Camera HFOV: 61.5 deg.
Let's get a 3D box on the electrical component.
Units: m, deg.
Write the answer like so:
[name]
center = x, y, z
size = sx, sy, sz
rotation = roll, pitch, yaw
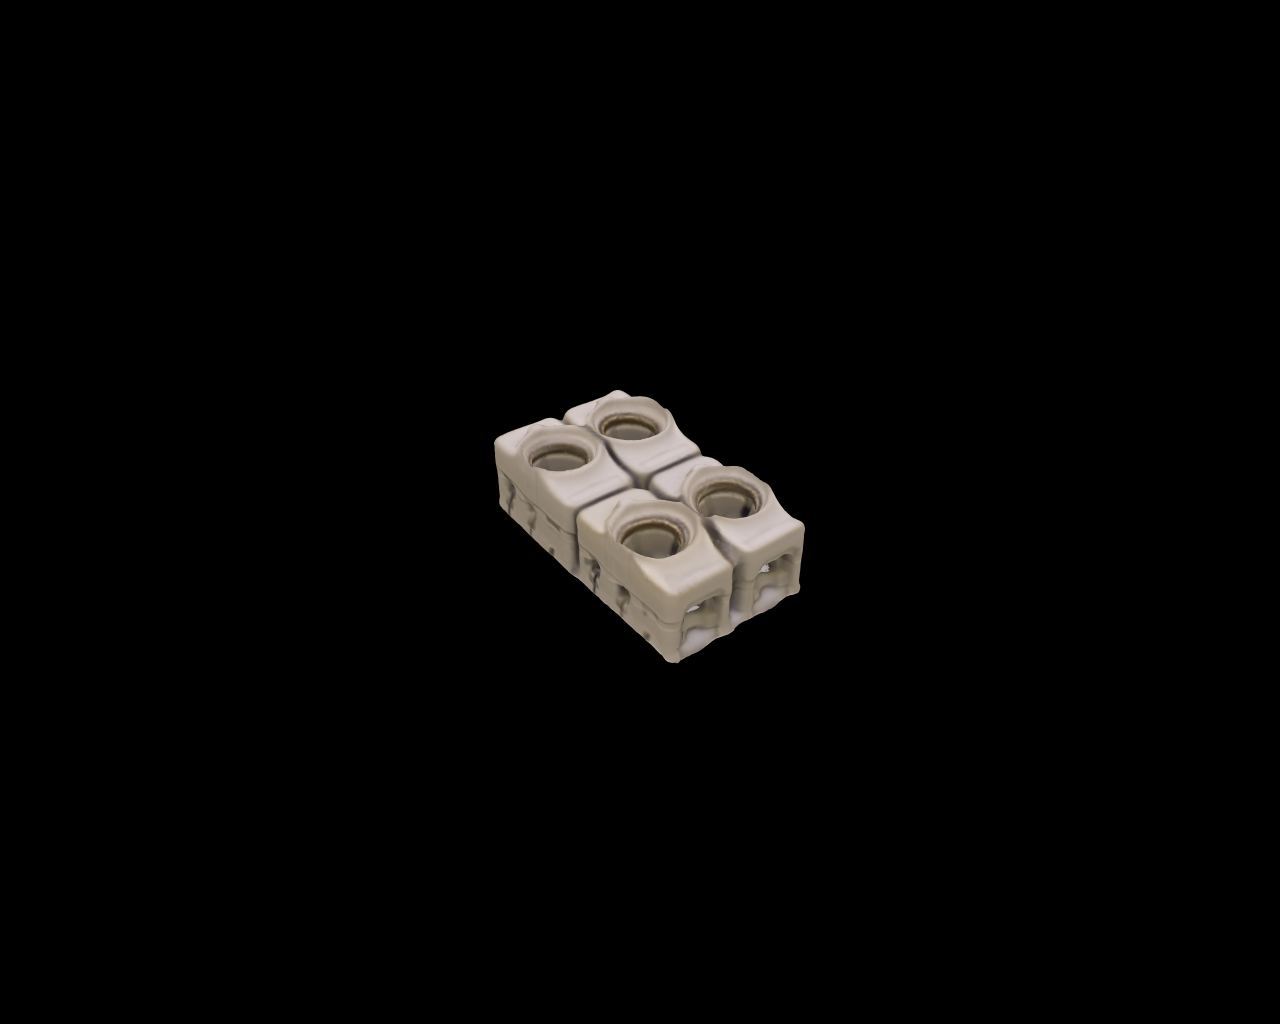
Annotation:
[electrical component]
center = 0.001, -0.003, 0.650
size = 0.105, 0.060, 0.186
rotation = -25, 45, -28
